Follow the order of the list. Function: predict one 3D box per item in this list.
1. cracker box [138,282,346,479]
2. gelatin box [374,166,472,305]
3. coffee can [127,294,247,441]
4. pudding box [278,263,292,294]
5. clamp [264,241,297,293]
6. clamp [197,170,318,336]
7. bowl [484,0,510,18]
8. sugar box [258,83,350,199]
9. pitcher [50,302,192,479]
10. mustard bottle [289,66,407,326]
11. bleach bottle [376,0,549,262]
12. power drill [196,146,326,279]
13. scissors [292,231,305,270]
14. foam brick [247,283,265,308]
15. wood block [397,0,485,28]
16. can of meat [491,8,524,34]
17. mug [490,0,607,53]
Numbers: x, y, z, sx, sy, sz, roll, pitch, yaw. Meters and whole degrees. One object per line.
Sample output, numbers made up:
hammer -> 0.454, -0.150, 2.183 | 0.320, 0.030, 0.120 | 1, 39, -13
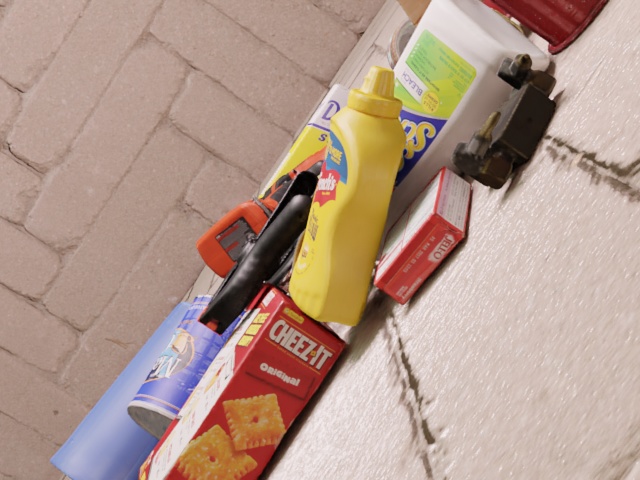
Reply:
cracker box -> -0.070, 0.148, 0.902 | 0.213, 0.072, 0.164 | -56, 8, -1
gelatin box -> 0.076, -0.004, 0.773 | 0.073, 0.030, 0.089 | -52, 8, 28
coffee can -> -0.121, 0.142, 1.111 | 0.140, 0.102, 0.103 | -60, 9, -26
pudding box -> 0.005, 0.011, 1.109 | 0.090, 0.039, 0.114 | -58, 9, -22
clamp -> -0.008, 0.002, 1.242 | 0.210, 0.036, 0.164 | -52, 7, 5
clamp -> -0.051, 0.015, 0.944 | 0.171, 0.039, 0.120 | -57, 2, 4
bowl -> 0.187, -0.280, 1.131 | 0.162, 0.055, 0.162 | -55, 8, 11
sugar box -> 0.009, -0.099, 1.338 | 0.176, 0.093, 0.048 | -57, 9, 2
pitcher -> -0.179, 0.197, 1.216 | 0.242, 0.149, 0.145 | -55, -15, -14
mustard bottle -> 0.025, -0.038, 0.816 | 0.096, 0.058, 0.192 | -117, 40, -70
bleach bottle -> 0.075, -0.067, 0.859 | 0.067, 0.103, 0.251 | -2, -49, -44
power drill -> -0.058, -0.029, 1.205 | 0.185, 0.057, 0.187 | -38, 4, 39
scissors -> -0.019, 0.080, 1.030 | 0.096, 0.016, 0.202 | 52, 133, 51
foam brick -> -0.075, 0.080, 1.185 | 0.053, 0.078, 0.051 | -43, 14, 52
wood block -> 0.153, -0.277, 0.953 | 0.206, 0.091, 0.090 | -34, 13, 11
can of meat -> 0.124, -0.136, 0.921 | 0.102, 0.057, 0.083 | -49, 13, 47
mug -> 0.176, -0.211, 0.810 | 0.117, 0.081, 0.093 | -60, 8, -24
